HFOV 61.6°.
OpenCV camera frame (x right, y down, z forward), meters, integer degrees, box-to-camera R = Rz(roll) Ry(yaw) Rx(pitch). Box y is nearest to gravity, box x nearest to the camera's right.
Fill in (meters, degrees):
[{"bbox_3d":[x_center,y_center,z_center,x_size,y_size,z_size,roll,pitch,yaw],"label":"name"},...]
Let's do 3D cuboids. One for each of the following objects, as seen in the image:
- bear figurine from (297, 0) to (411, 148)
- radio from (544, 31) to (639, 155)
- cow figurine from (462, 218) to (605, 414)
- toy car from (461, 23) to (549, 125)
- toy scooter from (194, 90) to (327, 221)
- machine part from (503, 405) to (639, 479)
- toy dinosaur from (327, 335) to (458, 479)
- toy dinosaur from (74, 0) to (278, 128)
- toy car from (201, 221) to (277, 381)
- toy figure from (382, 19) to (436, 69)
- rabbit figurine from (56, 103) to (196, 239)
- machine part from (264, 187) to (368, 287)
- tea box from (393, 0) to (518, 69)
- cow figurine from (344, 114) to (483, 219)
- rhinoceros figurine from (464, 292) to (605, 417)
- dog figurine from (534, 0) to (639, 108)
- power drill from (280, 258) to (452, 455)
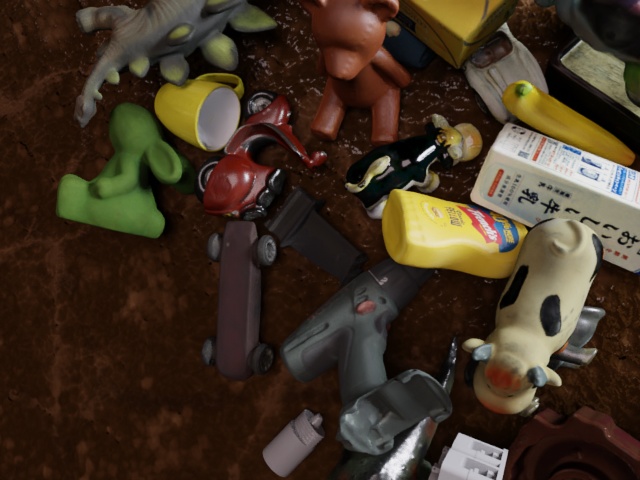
[{"bbox_3d":[0.038,-0.191,0.607,0.120,0.195,0.132,12,88,13],"label":"bear figurine"},{"bbox_3d":[0.375,-0.164,0.578,0.230,0.073,0.131,42,95,15],"label":"radio"},{"bbox_3d":[0.202,0.071,0.503,0.086,0.127,0.195,23,88,29],"label":"cow figurine"},{"bbox_3d":[0.195,-0.230,0.641,0.073,0.056,0.202,-29,78,10],"label":"toy car"},{"bbox_3d":[-0.070,-0.095,0.687,0.135,0.075,0.184,31,89,20],"label":"toy scooter"},{"bbox_3d":[0.265,0.258,0.540,0.180,0.056,0.179,0,89,37],"label":"machine part"},{"bbox_3d":[0.046,0.287,0.556,0.131,0.192,0.404,19,90,14],"label":"toy dinosaur"},{"bbox_3d":[-0.149,-0.320,0.703,0.199,0.105,0.471,33,79,24],"label":"toy dinosaur"},{"bbox_3d":[-0.101,0.077,0.688,0.089,0.053,0.202,1,88,25],"label":"toy car"},{"bbox_3d":[0.079,-0.275,0.672,0.058,0.064,0.154,-46,73,0],"label":"toy figure"},{"bbox_3d":[-0.249,-0.095,0.710,0.159,0.121,0.170,13,90,9],"label":"rabbit figurine"},{"bbox_3d":[-0.001,-0.002,0.679,0.139,0.039,0.084,43,90,17],"label":"machine part"},{"bbox_3d":[0.127,-0.287,0.600,0.170,0.068,0.098,43,88,13],"label":"tea box"},{"bbox_3d":[0.109,-0.095,0.629,0.167,0.098,0.068,-31,71,10],"label":"cow figurine"},{"bbox_3d":[0.240,0.102,0.591,0.112,0.073,0.190,40,97,26],"label":"rhinoceros figurine"},{"bbox_3d":[0.298,-0.215,0.483,0.108,0.191,0.219,-25,61,4],"label":"dog figurine"},{"bbox_3d":[0.065,0.106,0.577,0.232,0.085,0.207,-34,34,8],"label":"power drill"}]
